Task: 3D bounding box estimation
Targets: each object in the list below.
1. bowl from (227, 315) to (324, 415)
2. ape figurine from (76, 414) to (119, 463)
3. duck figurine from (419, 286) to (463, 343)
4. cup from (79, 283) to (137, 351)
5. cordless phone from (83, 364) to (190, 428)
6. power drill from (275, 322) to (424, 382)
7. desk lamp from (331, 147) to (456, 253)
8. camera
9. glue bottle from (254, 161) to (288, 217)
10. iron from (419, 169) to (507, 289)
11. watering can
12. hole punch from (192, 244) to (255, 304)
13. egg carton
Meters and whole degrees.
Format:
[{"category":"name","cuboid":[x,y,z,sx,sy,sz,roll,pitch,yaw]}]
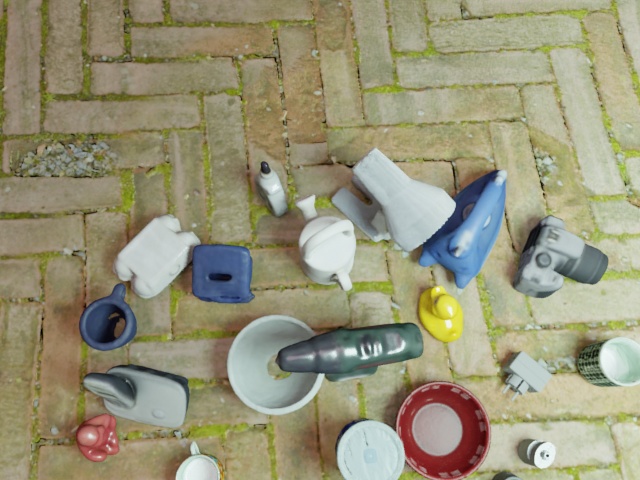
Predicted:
[{"category":"bowl","cuboid":[-0.074,0.217,0.995,0.167,0.075,0.167,0,74,0]},{"category":"ape figurine","cuboid":[-0.375,0.327,0.953,0.076,0.092,0.078,26,76,7]},{"category":"duck figurine","cuboid":[0.221,0.128,1.016,0.077,0.086,0.104,-19,75,-5]},{"category":"cup","cuboid":[-0.356,0.139,1.005,0.091,0.095,0.118,12,74,3]},{"category":"cordless phone","cuboid":[-0.295,0.251,0.927,0.147,0.185,0.094,9,74,3]},{"category":"power drill","cuboid":[0.048,0.186,0.935,0.229,0.208,0.075,-11,74,-3]},{"category":"desk lamp","cuboid":[0.121,-0.066,1.004,0.203,0.213,0.118,41,78,11]},{"category":"camera","cuboid":[0.441,0.040,1.034,0.136,0.101,0.143,24,75,6]},{"category":"glue bottle","cuboid":[-0.091,-0.102,1.034,0.037,0.173,0.078,-33,77,-9]},{"category":"iron","cuboid":[0.285,-0.049,1.037,0.118,0.141,0.258,30,76,8]},{"category":"watering can","cuboid":[0.007,0.005,0.993,0.172,0.194,0.101,41,78,10]},{"category":"hole punch","cuboid":[-0.173,0.063,1.030,0.108,0.091,0.101,2,74,1]},{"category":"egg carton","cuboid":[-0.298,0.029,1.050,0.107,0.069,0.150,39,78,10]}]
